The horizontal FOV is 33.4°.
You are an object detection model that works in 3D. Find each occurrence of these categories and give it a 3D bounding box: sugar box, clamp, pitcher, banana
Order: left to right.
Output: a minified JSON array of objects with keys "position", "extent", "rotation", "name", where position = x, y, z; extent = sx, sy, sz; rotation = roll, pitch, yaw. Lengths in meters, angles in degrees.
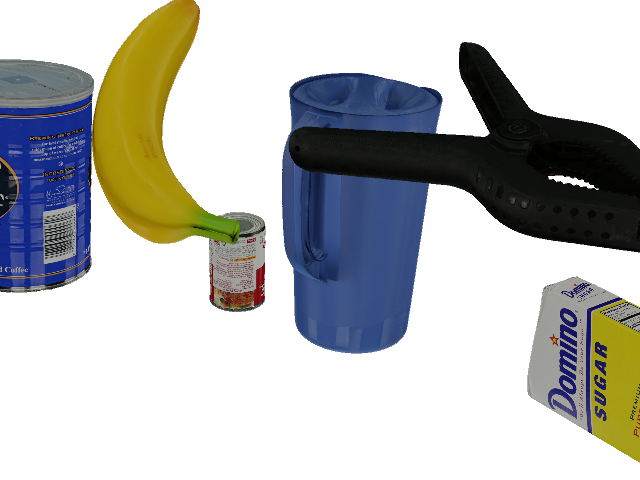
[{"position":[-0.091,-0.065,0.586],"extent":[0.069,0.198,0.037],"rotation":[-4,-40,-11],"name":"banana"},{"position":[0.028,-0.021,0.964],"extent":[0.149,0.243,0.145],"rotation":[-2,24,-11],"name":"pitcher"},{"position":[0.096,-0.044,0.587],"extent":[0.164,0.036,0.210],"rotation":[-27,43,-28],"name":"clamp"},{"position":[0.223,0.101,0.727],"extent":[0.048,0.093,0.176],"rotation":[-15,30,-39],"name":"sugar box"}]

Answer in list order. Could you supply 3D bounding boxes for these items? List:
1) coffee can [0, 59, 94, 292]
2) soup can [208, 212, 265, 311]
[{"position":[-0.213,-0.048,0.757],"extent":[0.103,0.140,0.103],"rotation":[5,23,-2],"name":"coffee can"},{"position":[-0.100,0.025,1.280],"extent":[0.068,0.102,0.068],"rotation":[2,25,-1],"name":"soup can"}]
